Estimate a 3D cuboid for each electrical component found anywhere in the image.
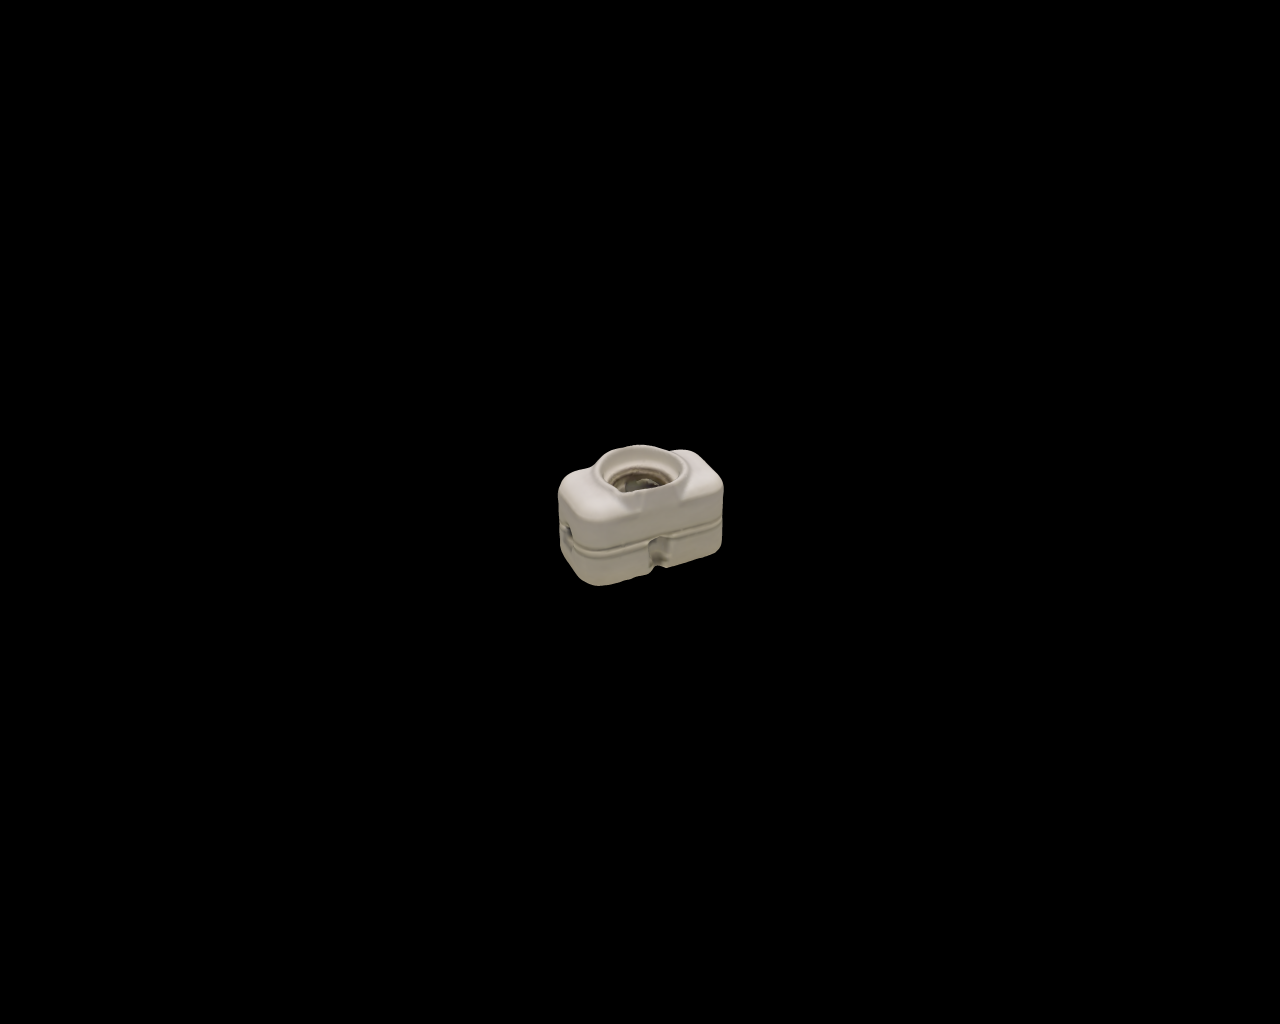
[{"bbox_3d":[0.001,-0.003,0.650,0.095,0.059,0.054,-14,36,-20],"label":"electrical component"}]
